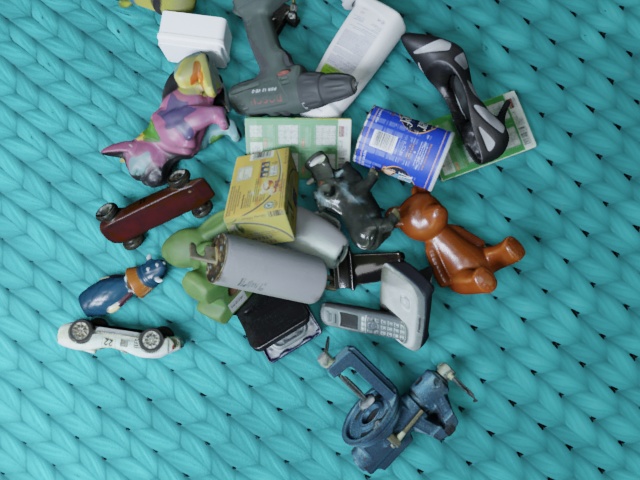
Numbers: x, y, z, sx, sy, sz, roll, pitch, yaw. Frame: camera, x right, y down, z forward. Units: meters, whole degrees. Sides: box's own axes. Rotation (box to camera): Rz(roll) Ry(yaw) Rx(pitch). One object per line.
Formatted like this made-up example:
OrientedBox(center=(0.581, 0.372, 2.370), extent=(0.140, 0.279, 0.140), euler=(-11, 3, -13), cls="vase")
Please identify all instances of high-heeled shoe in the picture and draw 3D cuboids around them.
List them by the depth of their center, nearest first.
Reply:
OrientedBox(center=(0.213, -0.233, 0.895), extent=(0.249, 0.086, 0.145), euler=(33, 68, 2), cls="high-heeled shoe")

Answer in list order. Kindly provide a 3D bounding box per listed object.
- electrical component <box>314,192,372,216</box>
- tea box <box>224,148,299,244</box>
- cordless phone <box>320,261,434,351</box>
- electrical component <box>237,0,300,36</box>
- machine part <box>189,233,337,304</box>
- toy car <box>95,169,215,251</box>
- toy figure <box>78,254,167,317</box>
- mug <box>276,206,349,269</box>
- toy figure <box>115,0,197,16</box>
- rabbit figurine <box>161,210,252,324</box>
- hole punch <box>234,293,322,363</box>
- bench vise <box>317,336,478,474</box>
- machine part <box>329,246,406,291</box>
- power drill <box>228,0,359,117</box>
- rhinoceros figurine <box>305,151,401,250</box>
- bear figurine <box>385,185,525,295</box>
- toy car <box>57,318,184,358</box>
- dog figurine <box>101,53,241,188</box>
OrientedBox(center=(0.040, -0.074, 0.935), extent=(0.094, 0.021, 0.063), euler=(19, 86, 2), cls="electrical component")
OrientedBox(center=(-0.089, -0.069, 0.860), extent=(0.098, 0.068, 0.170), euler=(-9, 42, 10), cls="tea box")
OrientedBox(center=(0.090, 0.099, 0.877), extent=(0.184, 0.089, 0.146), euler=(6, 128, 12), cls="cordless phone")
OrientedBox(center=(-0.087, -0.403, 0.946), extent=(0.102, 0.045, 0.078), euler=(36, 86, 3), cls="electrical component")
OrientedBox(center=(-0.077, 0.044, 0.800), extent=(0.243, 0.079, 0.079), euler=(16, 86, -31), cls="machine part")
OrientedBox(center=(-0.273, -0.053, 0.895), extent=(0.202, 0.053, 0.089), euler=(-25, 129, 8), cls="toy car")
OrientedBox(center=(-0.328, 0.077, 0.910), extent=(0.154, 0.058, 0.064), euler=(-25, 92, -6), cls="toy figure")
OrientedBox(center=(-0.002, -0.003, 0.897), extent=(0.107, 0.109, 0.080), euler=(30, 130, 19), cls="mug")
OrientedBox(center=(-0.300, -0.435, 0.928), extent=(0.180, 0.082, 0.089), euler=(19, 56, -1), cls="toy figure")
OrientedBox(center=(-0.185, 0.024, 0.881), extent=(0.170, 0.121, 0.159), euler=(31, 74, 27), cls="rabbit figurine")
OrientedBox(center=(-0.069, 0.131, 0.899), extent=(0.142, 0.092, 0.116), euler=(-32, 54, 2), cls="hole punch")
OrientedBox(center=(0.102, 0.247, 0.860), extent=(0.223, 0.129, 0.240), euler=(-44, 100, 8), cls="bench vise")
OrientedBox(center=(0.082, 0.045, 0.920), extent=(0.139, 0.039, 0.084), euler=(-3, 81, 2), cls="machine part")
OrientedBox(center=(-0.056, -0.307, 0.881), extent=(0.232, 0.086, 0.207), euler=(-10, 99, 30), cls="power drill")
OrientedBox(center=(0.046, -0.065, 0.874), extent=(0.112, 0.073, 0.190), euler=(-26, 71, -20), cls="rhinoceros figurine")
OrientedBox(center=(0.213, -0.009, 0.882), extent=(0.120, 0.132, 0.196), euler=(-37, 92, -25), cls="bear figurine")
OrientedBox(center=(-0.329, 0.165, 0.895), extent=(0.202, 0.073, 0.056), euler=(8, 83, 1), cls="toy car")
OrientedBox(center=(-0.258, -0.196, 0.905), extent=(0.219, 0.108, 0.191), euler=(-19, 87, 2), cls="dog figurine")
